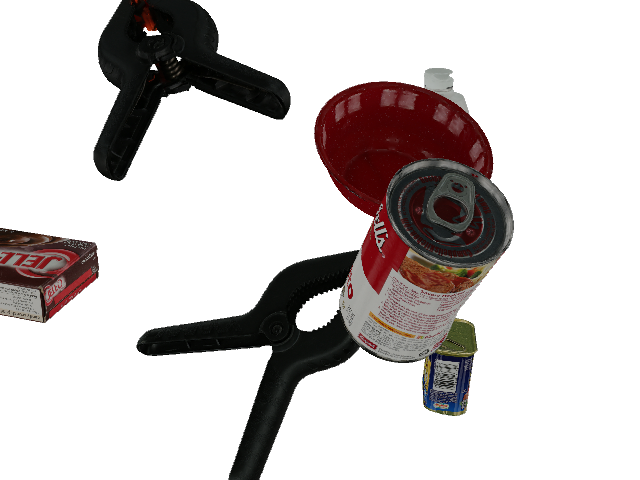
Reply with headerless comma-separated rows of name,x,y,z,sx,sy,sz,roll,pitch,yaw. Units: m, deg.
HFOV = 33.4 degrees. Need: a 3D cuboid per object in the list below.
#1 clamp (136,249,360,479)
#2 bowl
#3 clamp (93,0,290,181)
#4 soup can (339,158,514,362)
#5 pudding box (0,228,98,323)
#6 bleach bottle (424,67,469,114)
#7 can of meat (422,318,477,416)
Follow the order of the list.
clamp,-0.039,0.074,0.845,0.165,0.210,0.036,42,-8,31
bowl,0.069,-0.068,0.955,0.162,0.162,0.055,0,-40,-14
clamp,-0.087,-0.110,0.673,0.120,0.171,0.039,-11,-42,-4
soup can,0.054,0.013,0.577,0.068,0.068,0.102,0,-35,-16
pudding box,-0.257,0.027,0.894,0.114,0.039,0.090,6,24,17
bleach bottle,0.116,-0.063,1.177,0.102,0.251,0.068,-13,26,-30
can of meat,0.152,0.150,1.276,0.057,0.084,0.102,6,19,3
